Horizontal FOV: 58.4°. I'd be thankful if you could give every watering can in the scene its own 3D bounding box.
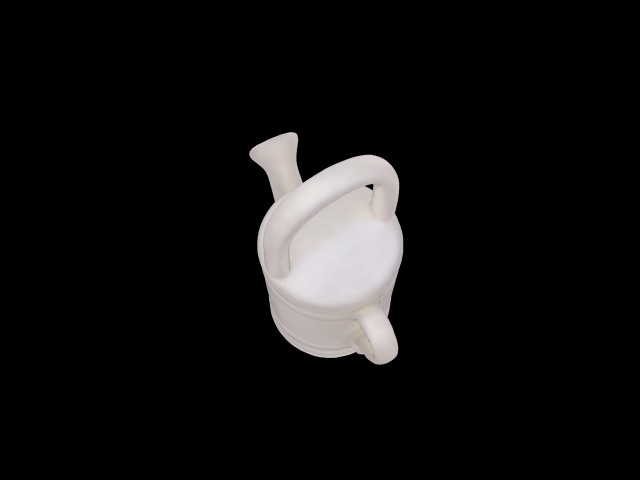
[{"bbox_3d":[0.002,0.002,0.399,0.172,0.194,0.101,37,69,17],"label":"watering can"}]
